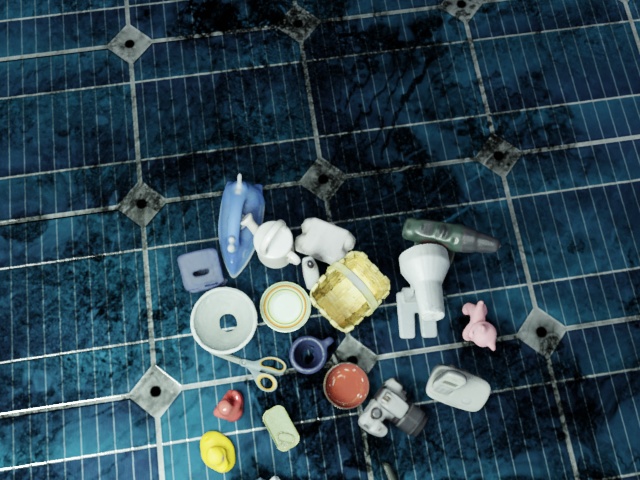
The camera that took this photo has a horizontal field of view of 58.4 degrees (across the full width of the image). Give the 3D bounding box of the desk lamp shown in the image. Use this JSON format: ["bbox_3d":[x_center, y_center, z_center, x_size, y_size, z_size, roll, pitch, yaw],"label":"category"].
[{"bbox_3d":[0.255,0.130,1.403,0.118,0.213,0.203,-3,75,-1],"label":"desk lamp"}]

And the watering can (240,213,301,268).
[{"bbox_3d":[-0.124,0.001,1.440,0.172,0.194,0.101,16,76,3],"label":"watering can"}]

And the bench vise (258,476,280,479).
[{"bbox_3d":[-0.178,0.610,1.266,0.121,0.220,0.207,25,76,6],"label":"bench vise"}]

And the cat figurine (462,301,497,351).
[{"bbox_3d":[0.403,0.214,1.434,0.067,0.118,0.128,1,75,0],"label":"cat figurine"}]

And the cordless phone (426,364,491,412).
[{"bbox_3d":[0.339,0.350,1.362,0.147,0.185,0.094,16,76,4],"label":"cordless phone"}]

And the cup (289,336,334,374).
[{"bbox_3d":[-0.018,0.279,1.420,0.118,0.095,0.091,-33,78,-9],"label":"cup"}]

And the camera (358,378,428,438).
[{"bbox_3d":[0.182,0.425,1.383,0.136,0.101,0.143,36,78,8],"label":"camera"}]

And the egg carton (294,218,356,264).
[{"bbox_3d":[0.014,0.005,1.506,0.150,0.069,0.107,21,76,4],"label":"egg carton"}]

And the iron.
[{"bbox_3d":[-0.213,-0.040,1.476,0.118,0.141,0.258,5,75,0],"label":"iron"}]

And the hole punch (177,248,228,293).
[{"bbox_3d":[-0.300,0.079,1.469,0.108,0.091,0.101,-13,76,-4],"label":"hole punch"}]

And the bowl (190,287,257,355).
[{"bbox_3d":[-0.238,0.207,1.446,0.167,0.075,0.167,0,75,-1],"label":"bowl"}]

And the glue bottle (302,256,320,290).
[{"bbox_3d":[-0.024,0.074,1.433,0.037,0.173,0.078,-16,76,-5],"label":"glue bottle"}]

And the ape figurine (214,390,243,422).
[{"bbox_3d":[-0.223,0.404,1.385,0.078,0.092,0.076,-23,77,-7],"label":"ape figurine"}]

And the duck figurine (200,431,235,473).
[{"bbox_3d":[-0.248,0.507,1.361,0.077,0.086,0.104,-34,78,-9],"label":"duck figurine"}]

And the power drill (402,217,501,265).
[{"bbox_3d":[0.315,0.007,1.439,0.229,0.208,0.076,14,75,3],"label":"power drill"}]
